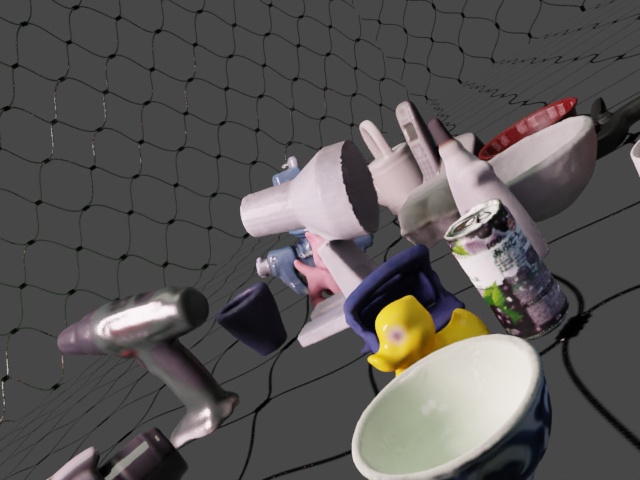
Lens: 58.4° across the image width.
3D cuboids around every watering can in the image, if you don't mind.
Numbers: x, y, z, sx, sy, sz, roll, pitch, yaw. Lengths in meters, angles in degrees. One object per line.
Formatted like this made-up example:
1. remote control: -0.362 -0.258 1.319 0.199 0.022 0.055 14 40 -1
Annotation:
1. watering can: 0.130 -0.142 1.105 0.173 0.194 0.100 -39 10 -21

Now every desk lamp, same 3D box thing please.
1. desk lamp: 0.007 0.003 0.745 0.203 0.213 0.118 -31 10 27

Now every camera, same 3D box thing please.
1. camera: -0.208 0.256 0.584 0.137 0.101 0.143 -40 10 -25

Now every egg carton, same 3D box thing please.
1. egg carton: 0.178 -0.050 0.850 0.107 0.069 0.150 -30 10 30

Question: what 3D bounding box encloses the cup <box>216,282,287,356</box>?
1. cup: -0.092 0.122 0.874 0.091 0.095 0.118 -32 10 18

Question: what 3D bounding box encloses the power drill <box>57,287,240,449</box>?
1. power drill: -0.212 0.161 0.742 0.229 0.208 0.076 -31 10 25

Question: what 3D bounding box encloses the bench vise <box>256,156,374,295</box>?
1. bench vise: -0.035 -0.024 1.019 0.208 0.220 0.121 -39 10 -21

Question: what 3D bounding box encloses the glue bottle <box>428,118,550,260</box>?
1. glue bottle: 0.160 -0.049 0.579 0.037 0.173 0.078 -38 10 -14

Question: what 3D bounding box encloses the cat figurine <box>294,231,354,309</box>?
1. cat figurine: 0.012 0.034 0.874 0.127 0.118 0.067 -27 13 43

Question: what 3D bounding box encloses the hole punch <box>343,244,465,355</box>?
1. hole punch: 0.073 0.062 0.589 0.109 0.091 0.101 -37 9 -9

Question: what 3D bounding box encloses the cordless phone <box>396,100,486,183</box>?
1. cordless phone: 0.201 -0.163 0.982 0.094 0.185 0.147 -39 10 -22

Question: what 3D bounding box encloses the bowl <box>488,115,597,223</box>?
1. bowl: 0.249 -0.067 0.661 0.167 0.075 0.167 -34 9 7

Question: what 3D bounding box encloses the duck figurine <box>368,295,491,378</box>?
1. duck figurine: 0.083 0.083 0.456 0.105 0.086 0.077 -39 10 -23
